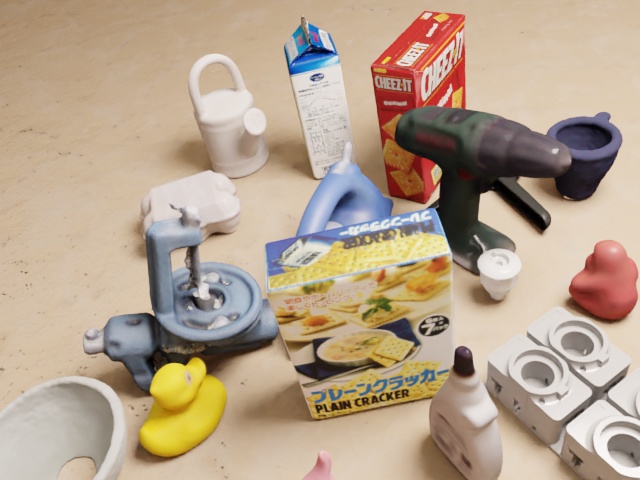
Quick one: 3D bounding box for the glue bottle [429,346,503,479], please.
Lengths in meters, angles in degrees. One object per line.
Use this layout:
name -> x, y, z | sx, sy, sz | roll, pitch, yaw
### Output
glue bottle -> 0.127, 0.148, 0.501 | 0.037, 0.173, 0.078 | -29, 45, -15

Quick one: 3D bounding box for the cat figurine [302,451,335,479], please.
cat figurine -> -0.028, 0.236, 0.488 | 0.067, 0.118, 0.128 | 26, 56, 35

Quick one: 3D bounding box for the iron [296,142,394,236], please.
iron -> 0.006, 0.003, 0.706 | 0.118, 0.142, 0.258 | 8, 47, 22

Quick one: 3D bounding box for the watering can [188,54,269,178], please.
watering can -> -0.146, -0.203, 0.921 | 0.172, 0.194, 0.101 | 13, 49, 26

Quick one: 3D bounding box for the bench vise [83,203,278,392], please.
bench vise -> -0.158, 0.072, 0.617 | 0.208, 0.220, 0.121 | -31, 46, -18

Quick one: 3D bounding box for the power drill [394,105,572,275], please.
power drill -> 0.186, -0.063, 0.680 | 0.076, 0.209, 0.228 | -35, 47, -21

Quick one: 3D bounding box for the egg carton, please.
egg carton -> -0.193, -0.044, 0.857 | 0.150, 0.069, 0.107 | -19, 43, -6

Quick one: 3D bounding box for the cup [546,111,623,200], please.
cup -> 0.354, -0.111, 0.771 | 0.091, 0.095, 0.118 | 25, 55, 34

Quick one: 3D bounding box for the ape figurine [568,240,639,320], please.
ape figurine -> 0.315, 0.036, 0.629 | 0.077, 0.092, 0.076 | -10, 43, 4

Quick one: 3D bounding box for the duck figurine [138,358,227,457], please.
duck figurine -> -0.154, 0.171, 0.611 | 0.077, 0.086, 0.105 | 25, 55, 34

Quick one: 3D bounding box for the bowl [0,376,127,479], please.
bowl -> -0.268, 0.230, 0.586 | 0.167, 0.075, 0.167 | -7, 43, 7
